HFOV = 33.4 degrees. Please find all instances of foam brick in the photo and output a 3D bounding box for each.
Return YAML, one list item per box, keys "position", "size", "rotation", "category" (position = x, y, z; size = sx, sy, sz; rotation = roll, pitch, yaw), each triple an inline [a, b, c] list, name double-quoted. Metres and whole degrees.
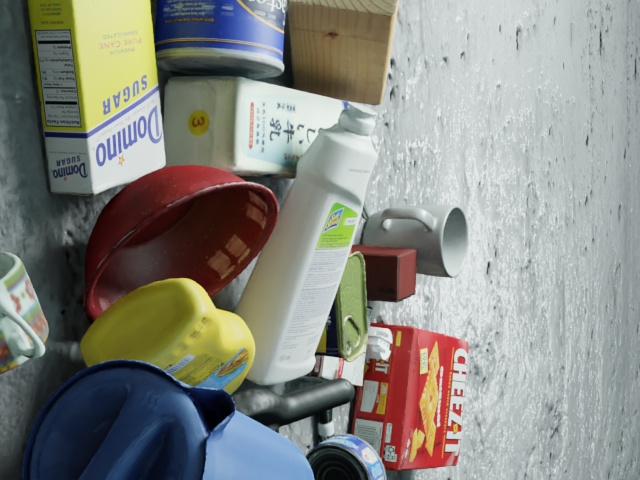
- position: [0.059, 0.036, 1.153]
  size: [0.051, 0.078, 0.053]
  rotation: [-17, 110, -62]
  category: "foam brick"

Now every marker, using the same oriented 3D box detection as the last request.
- position: [0.008, 0.222, 1.136]
  size: [0.020, 0.020, 0.121]
  rotation: [-31, 119, -59]
  category: "marker"

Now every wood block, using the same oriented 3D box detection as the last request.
- position: [0.024, -0.202, 0.956]
  size: [0.206, 0.091, 0.090]
  rotation: [90, 10, -77]
  category: "wood block"

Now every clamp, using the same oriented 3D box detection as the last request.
- position: [-0.044, 0.155, 0.942]
  size: [0.120, 0.039, 0.171]
  rotation: [-43, 154, 13]
  category: "clamp"

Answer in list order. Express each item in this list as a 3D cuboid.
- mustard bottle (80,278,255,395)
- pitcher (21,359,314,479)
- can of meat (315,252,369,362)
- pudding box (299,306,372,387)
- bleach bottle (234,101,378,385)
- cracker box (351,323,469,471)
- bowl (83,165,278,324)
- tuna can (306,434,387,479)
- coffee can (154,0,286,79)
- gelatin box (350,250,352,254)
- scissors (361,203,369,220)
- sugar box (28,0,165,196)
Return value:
- position: [-0.101, 0.089, 0.823]
  size: [0.058, 0.096, 0.191]
  rotation: [58, 3, 23]
  category: "mustard bottle"
- position: [-0.101, 0.180, 0.770]
  size: [0.242, 0.149, 0.145]
  rotation: [42, 60, -62]
  category: "pitcher"
- position: [-0.004, 0.061, 1.022]
  size: [0.057, 0.084, 0.102]
  rotation: [-27, 117, -60]
  category: "can of meat"
- position: [0.013, 0.105, 1.114]
  size: [0.113, 0.039, 0.090]
  rotation: [26, 70, -63]
  category: "pudding box"
- position: [-0.006, 0.001, 0.929]
  size: [0.102, 0.068, 0.251]
  rotation: [-8, 124, -61]
  category: "bleach bottle"
- position: [0.113, 0.190, 1.282]
  size: [0.213, 0.072, 0.164]
  rotation: [21, 75, -63]
  category: "cracker box"
- position: [-0.112, -0.004, 0.782]
  size: [0.162, 0.055, 0.162]
  rotation: [-30, 156, -15]
  category: "bowl"
- position: [0.023, 0.245, 1.094]
  size: [0.033, 0.086, 0.086]
  rotation: [-14, 105, -60]
  category: "tuna can"
- position: [-0.076, -0.203, 0.832]
  size: [0.102, 0.103, 0.140]
  rotation: [3, 90, -63]
  category: "coffee can"
- position: [0.002, 0.003, 1.087]
  size: [0.089, 0.030, 0.073]
  rotation: [-39, 127, -55]
  category: "gelatin box"
- position: [0.014, -0.085, 1.119]
  size: [0.096, 0.016, 0.202]
  rotation: [-50, 136, -47]
  category: "scissors"
- position: [-0.155, -0.126, 0.747]
  size: [0.093, 0.048, 0.176]
  rotation: [-32, 120, -59]
  category: "sugar box"
